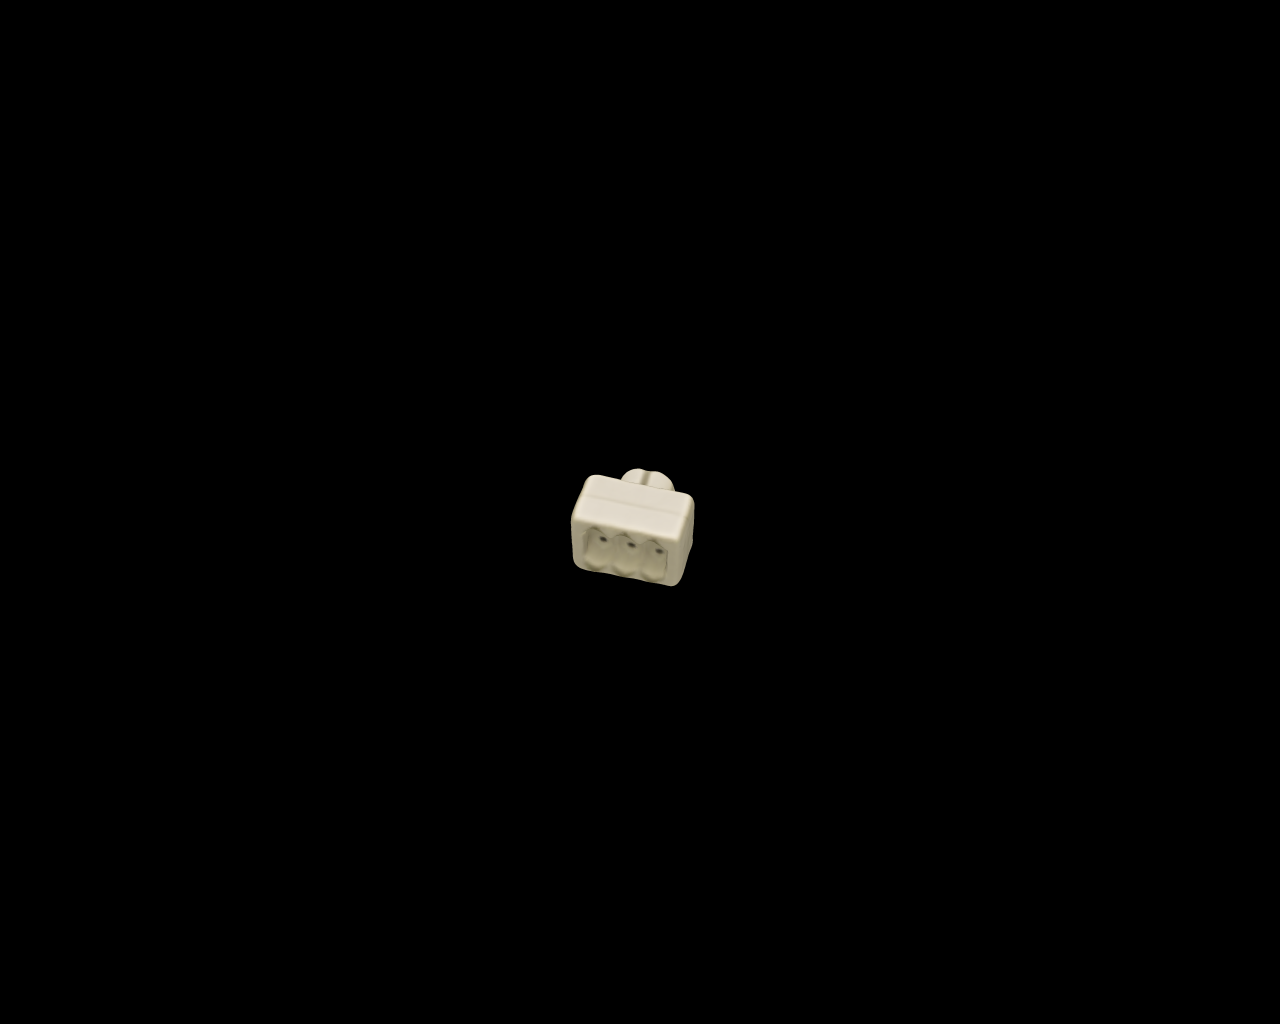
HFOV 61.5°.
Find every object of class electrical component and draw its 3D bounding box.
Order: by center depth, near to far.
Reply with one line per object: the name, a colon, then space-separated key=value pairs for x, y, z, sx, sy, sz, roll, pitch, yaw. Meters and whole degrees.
electrical component: x=0.001 y=-0.003 z=0.650 sx=0.066 sy=0.077 sz=0.047 roll=12 pitch=-39 yaw=10
